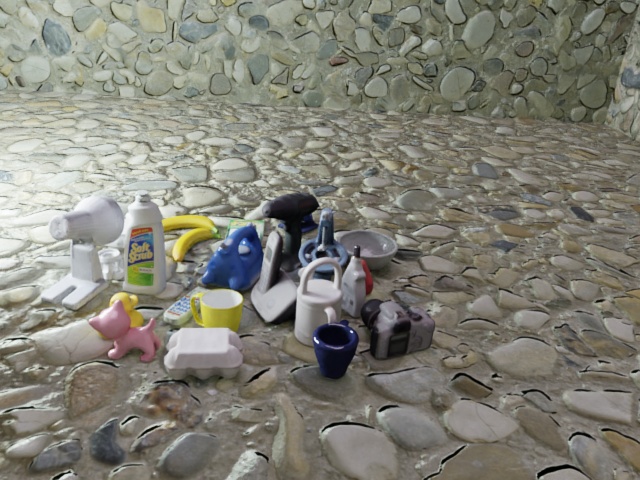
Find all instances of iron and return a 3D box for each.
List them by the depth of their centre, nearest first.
[{"bbox_3d":[-0.201,0.026,1.459,0.118,0.141,0.259,11,27,13],"label":"iron"}]

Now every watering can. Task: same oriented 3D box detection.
[{"bbox_3d":[-0.005,0.121,1.236,0.101,0.194,0.172,-19,35,-39],"label":"watering can"}]

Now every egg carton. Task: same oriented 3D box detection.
[{"bbox_3d":[-0.227,0.225,1.129,0.150,0.069,0.107,0,26,-9],"label":"egg carton"}]

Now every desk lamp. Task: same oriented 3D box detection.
[{"bbox_3d":[-0.550,0.018,1.332,0.117,0.214,0.203,10,27,11],"label":"desk lamp"}]

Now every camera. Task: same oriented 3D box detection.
[{"bbox_3d":[0.160,0.176,1.258,0.143,0.101,0.136,-7,28,-23],"label":"camera"}]

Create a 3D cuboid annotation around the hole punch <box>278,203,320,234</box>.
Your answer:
[{"bbox_3d":[-0.067,-0.078,1.751,0.100,0.091,0.109,25,32,35],"label":"hole punch"}]

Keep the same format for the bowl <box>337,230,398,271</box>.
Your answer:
[{"bbox_3d":[0.127,0.038,1.566,0.167,0.075,0.167,4,26,-2],"label":"bowl"}]

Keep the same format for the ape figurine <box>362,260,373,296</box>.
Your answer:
[{"bbox_3d":[0.099,0.090,1.435,0.075,0.092,0.078,22,31,32],"label":"ape figurine"}]

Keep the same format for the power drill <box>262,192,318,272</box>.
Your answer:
[{"bbox_3d":[-0.082,-0.028,1.513,0.075,0.208,0.230,17,28,23],"label":"power drill"}]

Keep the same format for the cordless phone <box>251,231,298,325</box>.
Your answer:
[{"bbox_3d":[-0.097,0.085,1.304,0.094,0.185,0.147,-10,30,-27],"label":"cordless phone"}]

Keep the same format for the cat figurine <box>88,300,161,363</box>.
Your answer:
[{"bbox_3d":[-0.388,0.177,1.144,0.128,0.118,0.067,3,26,-3],"label":"cat figurine"}]

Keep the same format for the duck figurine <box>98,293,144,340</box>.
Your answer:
[{"bbox_3d":[-0.426,0.156,1.218,0.077,0.086,0.105,20,30,29],"label":"duck figurine"}]

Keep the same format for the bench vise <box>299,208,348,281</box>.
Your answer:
[{"bbox_3d":[0.002,0.005,1.445,0.122,0.220,0.207,-2,27,-13],"label":"bench vise"}]

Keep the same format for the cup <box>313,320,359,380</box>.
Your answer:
[{"bbox_3d":[0.032,0.222,1.150,0.091,0.095,0.118,11,27,14],"label":"cup"}]

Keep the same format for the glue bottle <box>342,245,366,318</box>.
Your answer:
[{"bbox_3d":[0.080,0.091,1.336,0.037,0.173,0.077,-12,30,-30],"label":"glue bottle"}]
